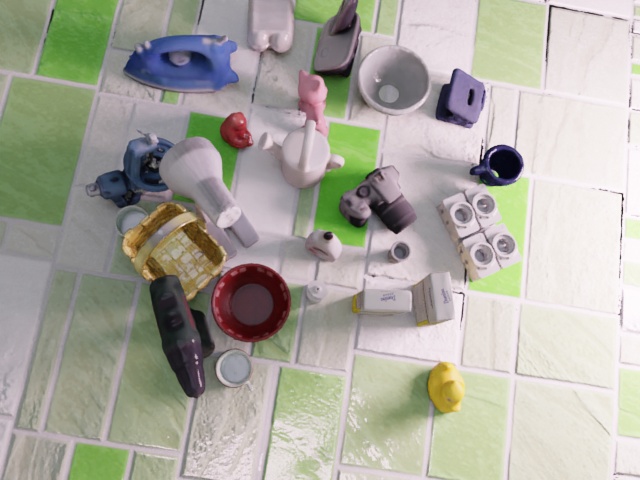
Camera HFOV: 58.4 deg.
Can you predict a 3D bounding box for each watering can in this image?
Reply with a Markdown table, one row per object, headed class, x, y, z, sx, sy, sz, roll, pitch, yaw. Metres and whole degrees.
| class | x | y | z | sx | sy | sz | roll | pitch | yaw |
| --- | --- | --- | --- | --- | --- | --- | --- | --- | --- |
| watering can | -0.038 | -0.180 | 1.184 | 0.173 | 0.194 | 0.101 | -10 | 79 | -6 |

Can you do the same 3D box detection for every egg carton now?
| class | x | y | z | sx | sy | sz | roll | pitch | yaw |
| --- | --- | --- | --- | --- | --- | --- | --- | --- | --- |
| egg carton | -0.112 | -0.501 | 1.307 | 0.107 | 0.069 | 0.150 | 0 | 79 | -4 |

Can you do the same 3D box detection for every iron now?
| class | x | y | z | sx | sy | sz | roll | pitch | yaw |
| --- | --- | --- | --- | --- | --- | --- | --- | --- | --- |
| iron | -0.308 | -0.397 | 1.234 | 0.258 | 0.141 | 0.118 | -4 | 79 | -5 |

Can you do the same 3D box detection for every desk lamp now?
| class | x | y | z | sx | sy | sz | roll | pitch | yaw |
| --- | --- | --- | --- | --- | --- | --- | --- | --- | --- |
| desk lamp | -0.213 | -0.080 | 1.140 | 0.118 | 0.213 | 0.203 | -35 | 83 | -10 |

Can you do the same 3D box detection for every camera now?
| class | x | y | z | sx | sy | sz | roll | pitch | yaw |
| --- | --- | --- | --- | --- | --- | --- | --- | --- | --- |
| camera | 0.134 | -0.074 | 1.224 | 0.143 | 0.101 | 0.137 | -36 | 83 | -10 |

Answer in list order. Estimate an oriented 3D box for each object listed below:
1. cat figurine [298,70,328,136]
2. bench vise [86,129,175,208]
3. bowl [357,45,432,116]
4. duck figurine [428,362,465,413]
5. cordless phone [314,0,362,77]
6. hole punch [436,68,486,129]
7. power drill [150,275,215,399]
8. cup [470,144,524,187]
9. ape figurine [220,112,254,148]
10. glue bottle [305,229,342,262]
| class | x | y | z | sx | sy | sz | roll | pitch | yaw |
| --- | --- | --- | --- | --- | --- | --- | --- | --- | --- |
| cat figurine | -0.014 | -0.302 | 1.250 | 0.067 | 0.117 | 0.128 | -7 | 79 | -6 |
| bench vise | -0.360 | -0.133 | 1.136 | 0.207 | 0.219 | 0.121 | -42 | 84 | -11 |
| bowl | 0.161 | -0.349 | 1.296 | 0.167 | 0.074 | 0.167 | 1 | 78 | -4 |
| duck figurine | 0.265 | 0.302 | 1.166 | 0.077 | 0.086 | 0.104 | -3 | 79 | -5 |
| cordless phone | 0.044 | -0.455 | 1.251 | 0.094 | 0.185 | 0.148 | 11 | 78 | -2 |
| hole punch | 0.325 | -0.321 | 1.295 | 0.101 | 0.091 | 0.109 | 14 | 78 | -1 |
| power drill | -0.254 | 0.183 | 1.086 | 0.075 | 0.208 | 0.229 | -21 | 81 | -8 |
| cup | 0.377 | -0.150 | 1.262 | 0.118 | 0.095 | 0.092 | -13 | 80 | -7 |
| ape figurine | -0.180 | -0.245 | 1.238 | 0.076 | 0.092 | 0.078 | 13 | 78 | -1 |
| glue bottle | 0.011 | 0.004 | 1.162 | 0.078 | 0.173 | 0.037 | 25 | 78 | 1 |
